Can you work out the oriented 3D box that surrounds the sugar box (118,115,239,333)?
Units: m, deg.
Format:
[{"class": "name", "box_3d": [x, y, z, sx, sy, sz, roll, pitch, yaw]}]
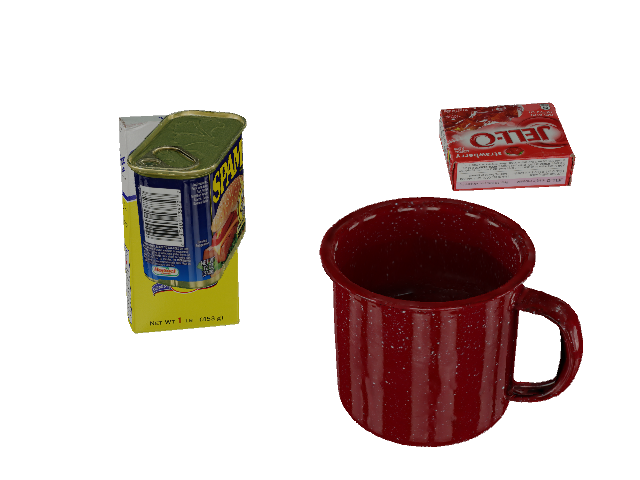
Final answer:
[{"class": "sugar box", "box_3d": [-0.117, -0.015, 0.889, 0.093, 0.176, 0.048, -5, 16, -16]}]

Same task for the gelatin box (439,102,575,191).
[{"class": "gelatin box", "box_3d": [0.137, -0.071, 0.792, 0.089, 0.030, 0.073, -3, 38, 0]}]

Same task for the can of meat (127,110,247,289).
[{"class": "can of meat", "box_3d": [-0.083, -0.028, 0.697, 0.057, 0.084, 0.102, 5, 28, 10]}]

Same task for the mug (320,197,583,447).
[{"class": "mug", "box_3d": [0.058, 0.040, 0.476, 0.117, 0.081, 0.093, 11, 33, 21]}]
